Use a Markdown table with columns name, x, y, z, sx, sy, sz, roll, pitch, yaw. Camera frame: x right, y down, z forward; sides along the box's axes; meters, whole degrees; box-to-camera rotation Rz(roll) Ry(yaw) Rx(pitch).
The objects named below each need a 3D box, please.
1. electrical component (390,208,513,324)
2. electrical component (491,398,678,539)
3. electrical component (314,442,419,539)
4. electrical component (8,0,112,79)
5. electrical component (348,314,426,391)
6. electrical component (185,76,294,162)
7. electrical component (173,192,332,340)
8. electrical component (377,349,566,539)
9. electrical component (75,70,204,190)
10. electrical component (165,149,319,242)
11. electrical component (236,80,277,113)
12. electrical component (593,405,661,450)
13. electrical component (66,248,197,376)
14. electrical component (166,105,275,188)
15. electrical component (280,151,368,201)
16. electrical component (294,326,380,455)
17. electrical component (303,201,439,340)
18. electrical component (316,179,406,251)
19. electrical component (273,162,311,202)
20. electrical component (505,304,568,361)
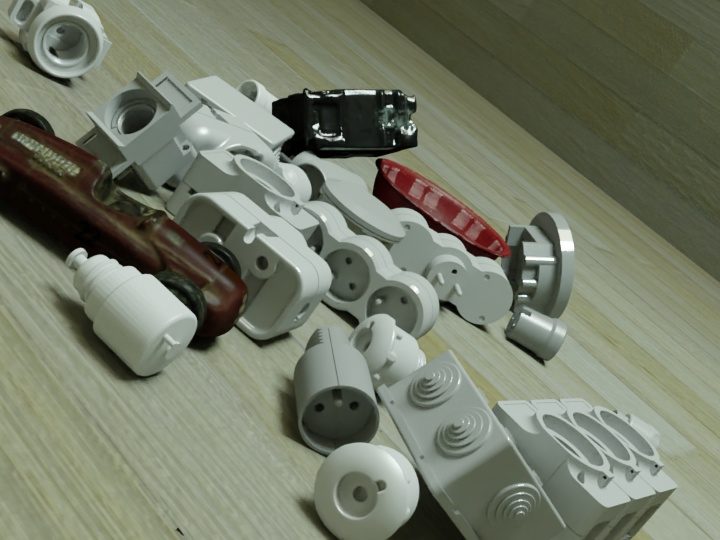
| name | x | y | z | sx | sy | sz | roll | pitch | yaw |
| --- | --- | --- | --- | --- | --- | --- | --- | --- | --- |
| electrical component | 0.075 | 0.003 | 0.949 | 0.138 | 0.052 | 0.073 | 31 | 16 | -15 |
| electrical component | 0.137 | 0.130 | 0.693 | 0.089 | 0.061 | 0.150 | 44 | 18 | 28 |
| electrical component | 0.009 | 0.108 | 0.529 | 0.048 | 0.048 | 0.062 | 41 | 10 | 20 |
| electrical component | -0.234 | -0.184 | 0.846 | 0.078 | 0.058 | 0.057 | 25 | 16 | -33 |
| electrical component | 0.022 | 0.061 | 0.693 | 0.062 | 0.048 | 0.048 | 35 | 14 | -29 |
| electrical component | -0.113 | -0.119 | 0.921 | 0.100 | 0.048 | 0.099 | 35 | 16 | -1 |
| electrical component | -0.069 | -0.005 | 0.673 | 0.095 | 0.053 | 0.059 | 39 | 16 | 12 |
| electrical component | 0.061 | 0.102 | 0.582 | 0.099 | 0.048 | 0.099 | 56 | 1 | -36 |
| electrical component | -0.146 | -0.092 | 0.733 | 0.042 | 0.081 | 0.063 | 45 | -10 | 27 |
| electrical component | -0.080 | -0.042 | 0.755 | 0.089 | 0.055 | 0.050 | 38 | 16 | 8 |
| electrical component | -0.103 | -0.167 | 1.100 | 0.046 | 0.040 | 0.040 | 26 | 17 | -49 |
| electrical component | 0.218 | 0.134 | 0.900 | 0.061 | 0.035 | 0.035 | 33 | 16 | -2 |
| electrical component | -0.116 | 0.018 | 0.534 | 0.078 | 0.040 | 0.040 | 41 | 17 | 18 |
| electrical component | -0.114 | -0.087 | 0.817 | 0.059 | 0.053 | 0.095 | 46 | 19 | 32 |
| electrical component | -0.041 | -0.081 | 0.967 | 0.079 | 0.043 | 0.077 | 42 | 17 | 23 |
| electrical component | -0.015 | 0.064 | 0.604 | 0.043 | 0.043 | 0.081 | 30 | 17 | -18 |
| electrical component | 0.000 | 0.000 | 0.803 | 0.138 | 0.052 | 0.074 | 38 | 16 | 10 |
| electrical component | -0.006 | -0.036 | 0.896 | 0.080 | 0.051 | 0.080 | 32 | 16 | -11 |
| electrical component | -0.060 | -0.066 | 0.887 | 0.043 | 0.043 | 0.062 | 40 | 15 | 15 |
| electrical component | 0.164 | 0.057 | 1.003 | 0.046 | 0.040 | 0.040 | 28 | 16 | -4 |
